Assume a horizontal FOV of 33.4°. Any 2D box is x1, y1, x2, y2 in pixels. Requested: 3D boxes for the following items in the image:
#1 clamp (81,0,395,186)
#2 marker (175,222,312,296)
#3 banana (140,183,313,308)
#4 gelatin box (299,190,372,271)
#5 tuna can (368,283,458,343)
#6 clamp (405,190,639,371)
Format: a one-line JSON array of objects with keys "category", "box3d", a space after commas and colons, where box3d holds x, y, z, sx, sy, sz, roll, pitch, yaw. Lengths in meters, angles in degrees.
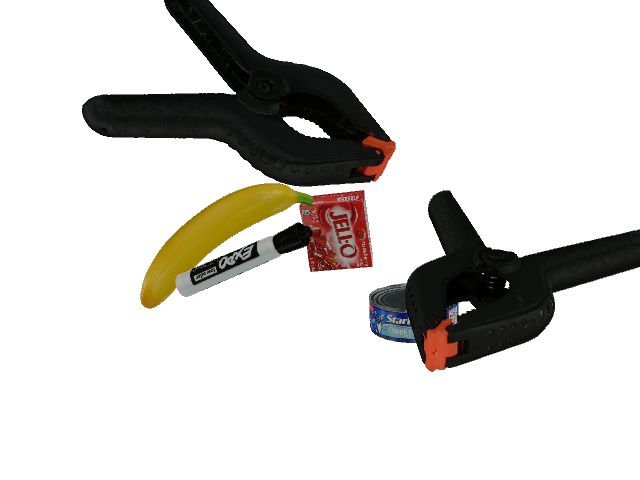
[{"category": "clamp", "box3d": [-0.045, -0.073, 0.604, 0.171, 0.120, 0.039, 30, -28, 6]}, {"category": "marker", "box3d": [-0.058, 0.015, 0.812, 0.121, 0.020, 0.020, -23, -10, 25]}, {"category": "banana", "box3d": [-0.100, -0.002, 1.023, 0.198, 0.069, 0.037, -31, 40, 2]}, {"category": "gelatin box", "box3d": [0.019, -0.010, 1.216, 0.073, 0.089, 0.030, -5, 29, 7]}, {"category": "tuna can", "box3d": [0.089, 0.069, 1.016, 0.086, 0.034, 0.086, -2, 14, 0]}, {"category": "clamp", "box3d": [0.108, 0.021, 0.708, 0.165, 0.036, 0.209, 16, 31, 32]}]
